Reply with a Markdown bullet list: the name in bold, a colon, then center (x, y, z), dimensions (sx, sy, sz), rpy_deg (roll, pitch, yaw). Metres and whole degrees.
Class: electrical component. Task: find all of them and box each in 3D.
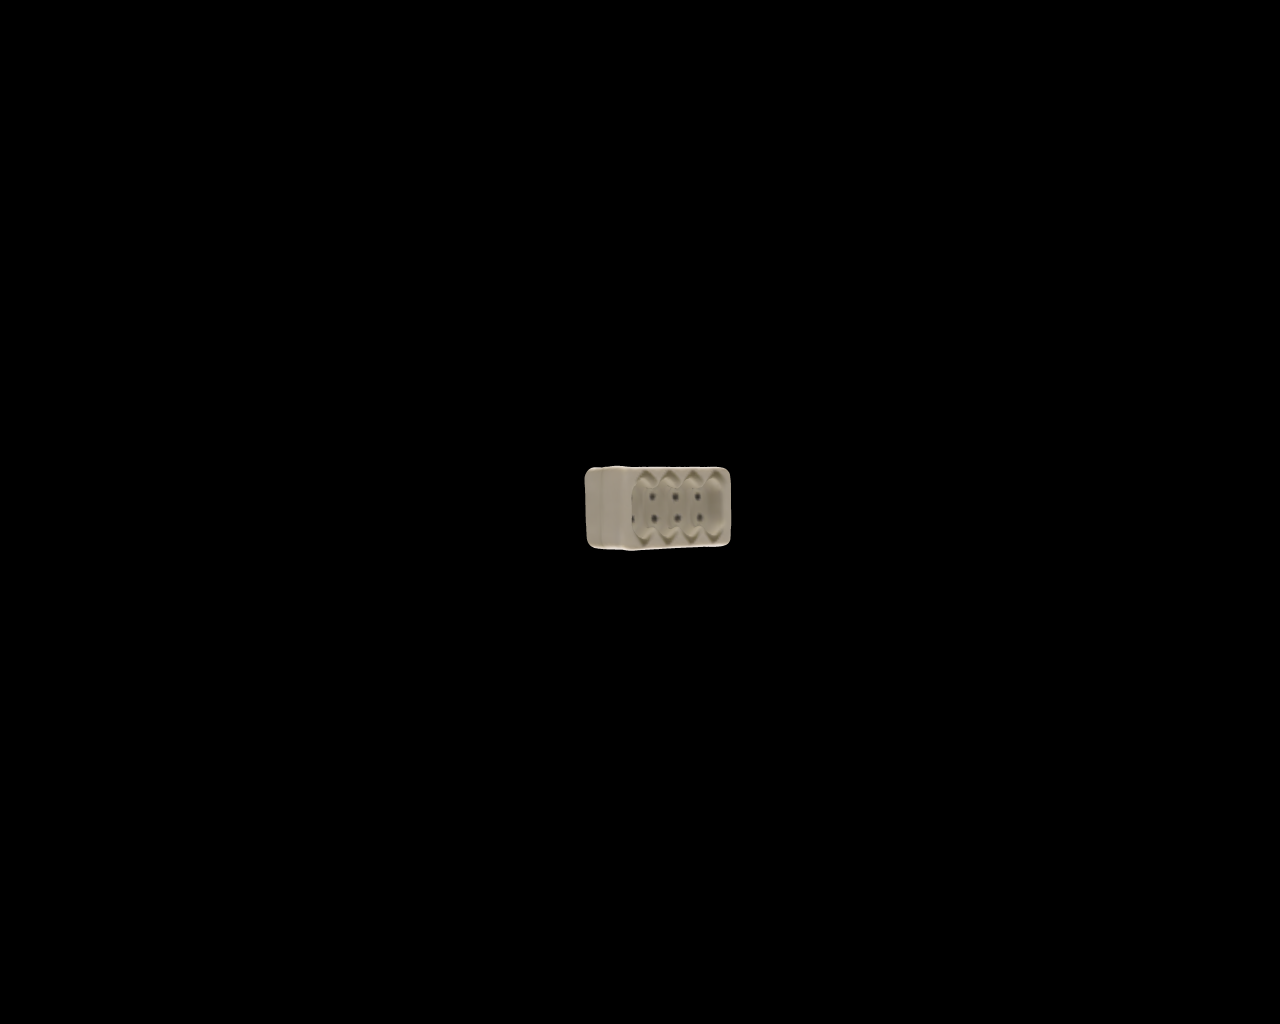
- **electrical component**: center (0.001, -0.003, 0.650), dimensions (0.083, 0.047, 0.075), rpy_deg (0, 0, -37)
